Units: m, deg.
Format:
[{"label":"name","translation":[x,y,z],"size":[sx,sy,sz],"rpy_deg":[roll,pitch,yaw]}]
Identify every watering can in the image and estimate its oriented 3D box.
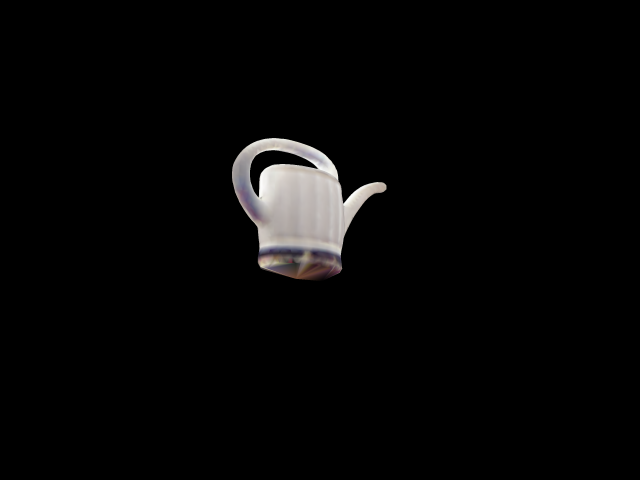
[{"label":"watering can","translation":[0.003,-0.043,0.850],"size":[0.346,0.227,0.103],"rpy_deg":[12,-18,-42]}]
